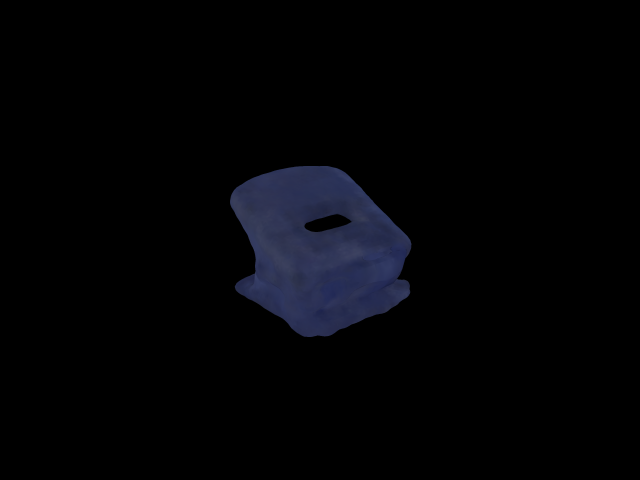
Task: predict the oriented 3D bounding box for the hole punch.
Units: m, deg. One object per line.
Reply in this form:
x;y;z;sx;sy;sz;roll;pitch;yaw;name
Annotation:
0.004;0.001;0.400;0.109;0.091;0.100;-17;27;-37;hole punch
